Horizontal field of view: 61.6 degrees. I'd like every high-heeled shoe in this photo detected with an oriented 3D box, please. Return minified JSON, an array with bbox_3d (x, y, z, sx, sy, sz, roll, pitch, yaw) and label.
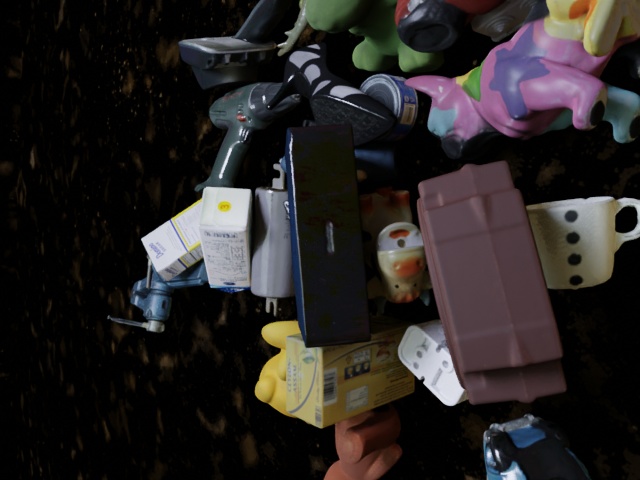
[{"bbox_3d":[0.033,-0.201,0.701,0.249,0.145,0.086,24,153,40],"label":"high-heeled shoe"}]

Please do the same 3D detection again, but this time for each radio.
[{"bbox_3d":[0.004,-0.003,0.604,0.131,0.073,0.229,151,115,-85],"label":"radio"}]

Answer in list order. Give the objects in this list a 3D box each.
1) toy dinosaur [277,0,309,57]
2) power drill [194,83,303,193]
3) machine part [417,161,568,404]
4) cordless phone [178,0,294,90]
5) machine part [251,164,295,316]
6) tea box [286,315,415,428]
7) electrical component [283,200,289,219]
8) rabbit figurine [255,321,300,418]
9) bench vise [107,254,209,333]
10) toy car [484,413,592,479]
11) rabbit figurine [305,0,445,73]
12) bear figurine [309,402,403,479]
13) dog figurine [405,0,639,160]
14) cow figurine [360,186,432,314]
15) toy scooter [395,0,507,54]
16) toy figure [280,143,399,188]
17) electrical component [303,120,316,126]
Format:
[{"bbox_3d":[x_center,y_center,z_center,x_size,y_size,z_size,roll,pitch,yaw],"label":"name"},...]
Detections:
[{"bbox_3d":[0.026,-0.476,0.688,0.199,0.105,0.470,24,102,53],"label":"toy dinosaur"},{"bbox_3d":[-0.127,-0.157,0.880,0.232,0.086,0.207,19,98,51],"label":"power drill"},{"bbox_3d":[0.153,0.040,0.502,0.087,0.201,0.201,-13,82,12],"label":"machine part"},{"bbox_3d":[-0.121,-0.320,0.826,0.184,0.146,0.088,-32,80,52],"label":"cordless phone"},{"bbox_3d":[-0.068,0.002,0.852,0.079,0.079,0.243,15,103,47],"label":"machine part"},{"bbox_3d":[0.042,0.156,0.668,0.068,0.169,0.098,6,96,47],"label":"tea box"},{"bbox_3d":[-0.002,-0.002,0.741,0.134,0.058,0.115,79,166,-70],"label":"electrical component"},{"bbox_3d":[-0.012,0.159,0.766,0.173,0.162,0.122,-47,45,20],"label":"rabbit figurine"},{"bbox_3d":[-0.279,0.070,1.044,0.241,0.128,0.223,-9,56,42],"label":"bench vise"},{"bbox_3d":[0.216,0.265,0.533,0.102,0.109,0.162,106,147,-48],"label":"toy car"},{"bbox_3d":[0.064,-0.271,0.604,0.121,0.170,0.159,33,118,42],"label":"rabbit figurine"},{"bbox_3d":[0.033,0.303,0.726,0.120,0.132,0.195,34,112,44],"label":"bear figurine"},{"bbox_3d":[0.190,-0.167,0.521,0.219,0.108,0.191,22,110,49],"label":"dog figurine"},{"bbox_3d":[0.077,0.005,0.632,0.195,0.085,0.127,-123,22,-77],"label":"cow figurine"},{"bbox_3d":[0.143,-0.270,0.509,0.184,0.075,0.135,-16,64,57],"label":"toy scooter"},{"bbox_3d":[0.024,-0.095,0.703,0.155,0.064,0.057,-2,99,15],"label":"toy figure"},{"bbox_3d":[0.022,-0.122,0.761,0.119,0.048,0.074,35,119,44],"label":"electrical component"}]
